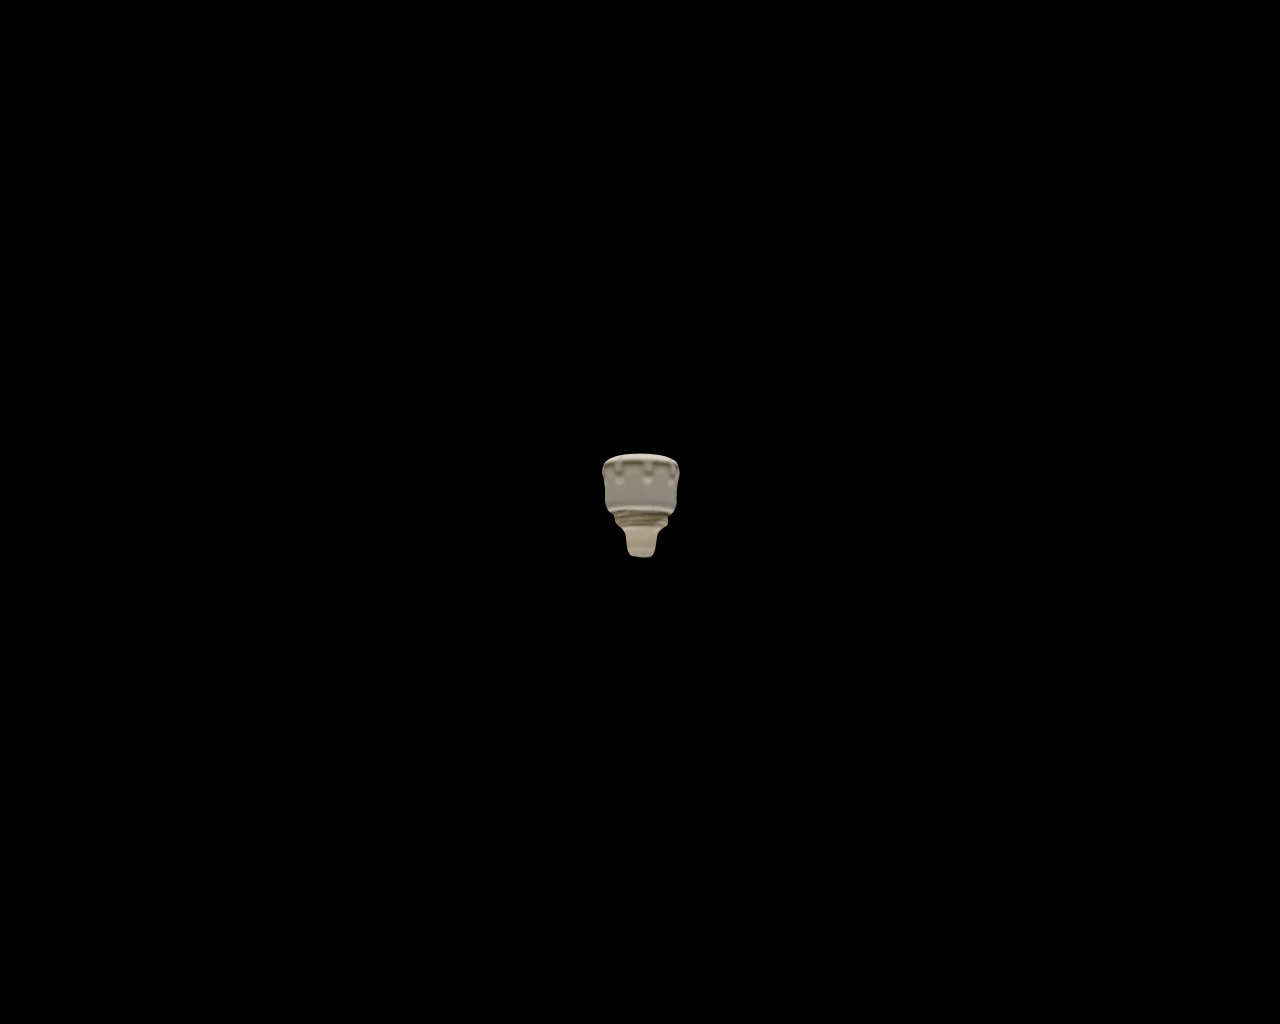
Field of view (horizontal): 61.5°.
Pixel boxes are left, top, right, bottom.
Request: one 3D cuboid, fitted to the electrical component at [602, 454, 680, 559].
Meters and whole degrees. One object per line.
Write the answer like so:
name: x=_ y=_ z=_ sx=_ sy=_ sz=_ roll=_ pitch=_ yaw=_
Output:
electrical component: x=0.001 y=-0.003 z=0.650 sx=0.048 sy=0.062 sz=0.048 roll=0 pitch=-6 yaw=0
